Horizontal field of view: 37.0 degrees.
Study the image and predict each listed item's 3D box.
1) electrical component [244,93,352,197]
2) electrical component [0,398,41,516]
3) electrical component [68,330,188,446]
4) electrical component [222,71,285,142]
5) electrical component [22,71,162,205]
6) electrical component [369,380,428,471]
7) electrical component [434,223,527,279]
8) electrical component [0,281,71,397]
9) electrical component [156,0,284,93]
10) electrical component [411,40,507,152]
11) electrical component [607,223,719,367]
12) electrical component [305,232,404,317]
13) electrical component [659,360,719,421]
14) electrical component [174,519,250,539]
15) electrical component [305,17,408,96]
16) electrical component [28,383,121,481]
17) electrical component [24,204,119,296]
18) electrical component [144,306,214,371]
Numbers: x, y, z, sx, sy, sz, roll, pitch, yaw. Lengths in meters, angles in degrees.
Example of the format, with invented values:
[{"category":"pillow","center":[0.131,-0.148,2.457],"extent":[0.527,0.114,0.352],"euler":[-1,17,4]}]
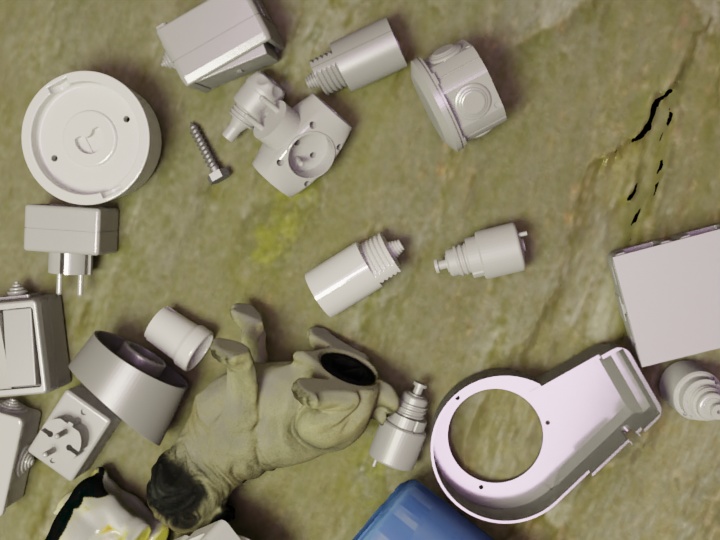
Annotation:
[{"category":"electrical component","center":[-0.059,-0.111,0.874],"extent":[0.077,0.044,0.079],"euler":[-48,126,8]},{"category":"electrical component","center":[-0.333,0.155,0.936],"extent":[0.100,0.048,0.099],"euler":[14,96,6]},{"category":"electrical component","center":[-0.194,0.096,0.892],"extent":[0.099,0.099,0.064],"euler":[32,91,4]},{"category":"electrical component","center":[-0.092,-0.133,0.893],"extent":[0.035,0.035,0.061],"euler":[41,99,3]},{"category":"electrical component","center":[-0.219,-0.108,0.898],"extent":[0.108,0.060,0.108],"euler":[0,94,7]},{"category":"electrical component","center":[0.037,0.130,0.891],"extent":[0.040,0.040,0.078],"euler":[21,96,5]},{"category":"electrical component","center":[0.099,-0.012,0.874],"extent":[0.078,0.040,0.040],"euler":[-14,92,8]},{"category":"electrical component","center":[-0.292,0.058,0.918],"extent":[0.062,0.061,0.096],"euler":[-5,93,8]},{"category":"electrical component","center":[-0.117,-0.182,0.879],"extent":[0.096,0.062,0.061],"euler":[-28,90,8]},{"category":"electrical component","center":[0.077,-0.138,0.849],"extent":[0.051,0.080,0.080],"euler":[-27,90,3]},{"category":"electrical component","center":[0.279,0.011,0.842],"extent":[0.150,0.062,0.089],"euler":[-15,91,8]},{"category":"electrical component","center":[0.000,0.000,0.886],"extent":[0.081,0.043,0.043],"euler":[-32,89,8]},{"category":"electrical component","center":[0.266,0.099,0.845],"extent":[0.040,0.078,0.040],"euler":[-1,102,-6]},{"category":"electrical component","center":[-0.096,0.300,0.879],"extent":[0.105,0.060,0.186],"euler":[-32,97,42]},{"category":"electrical component","center":[-0.006,-0.169,0.875],"extent":[0.081,0.043,0.043],"euler":[-24,91,8]},{"category":"electrical component","center":[-0.247,0.140,0.910],"extent":[0.047,0.077,0.065],"euler":[34,97,4]},{"category":"electrical component","center":[-0.246,-0.016,0.914],"extent":[0.066,0.047,0.076],"euler":[4,94,7]},{"category":"electrical component","center":[-0.154,0.057,0.912],"extent":[0.046,0.040,0.040],"euler":[33,97,9]}]
